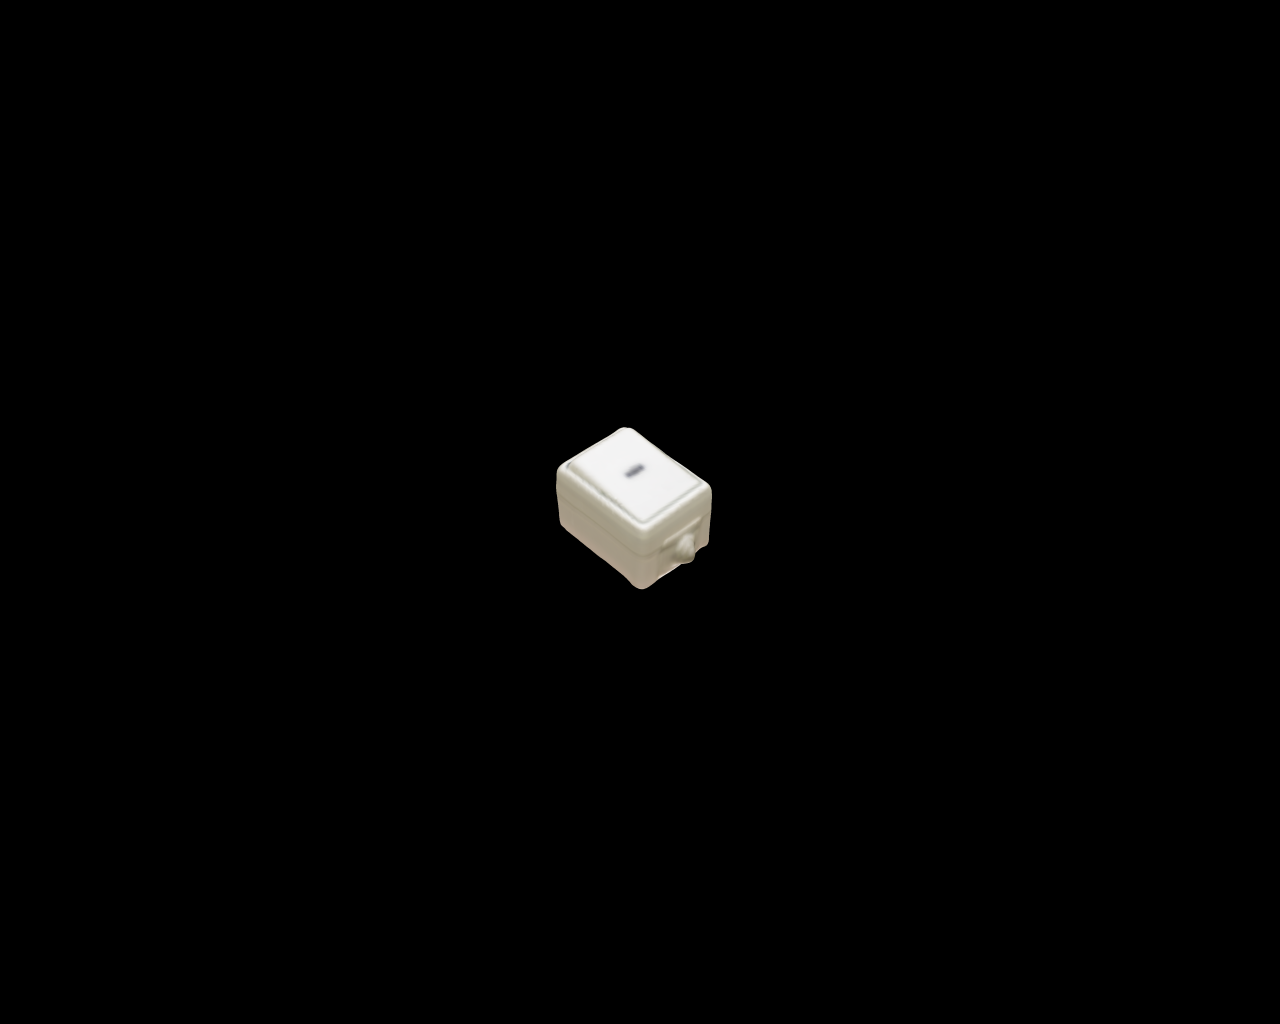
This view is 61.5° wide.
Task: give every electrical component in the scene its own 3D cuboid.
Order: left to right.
[{"bbox_3d":[0.001,-0.003,0.650,0.062,0.061,0.096,-33,54,-29],"label":"electrical component"}]
